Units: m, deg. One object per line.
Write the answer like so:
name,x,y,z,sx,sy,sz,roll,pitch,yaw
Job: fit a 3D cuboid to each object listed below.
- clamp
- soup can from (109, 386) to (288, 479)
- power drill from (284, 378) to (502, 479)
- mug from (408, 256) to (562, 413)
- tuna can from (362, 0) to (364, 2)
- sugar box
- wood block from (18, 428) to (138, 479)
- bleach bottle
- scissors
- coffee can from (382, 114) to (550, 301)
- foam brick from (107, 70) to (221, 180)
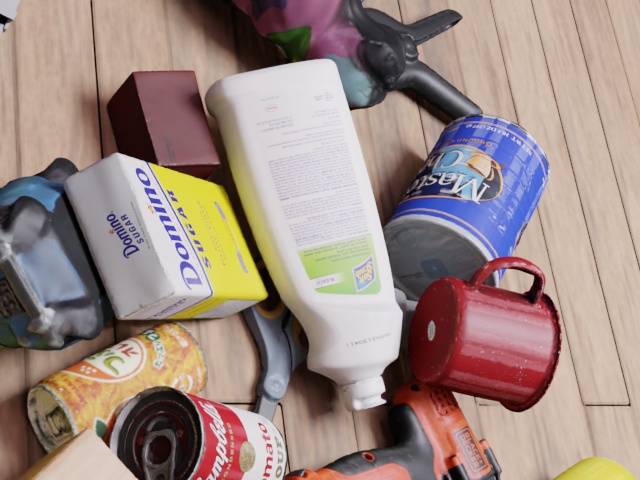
clamp,0.076,-0.157,0.956,0.171,0.039,0.120,-5,65,-33
soup can,-0.073,0.133,0.665,0.102,0.069,0.068,32,47,-56
power drill,0.061,0.203,0.759,0.187,0.057,0.184,-16,74,-42
mug,0.122,0.064,0.780,0.081,0.117,0.093,14,26,-20
tuna can,0.006,-0.235,0.913,0.033,0.086,0.086,-22,82,-41
sugar box,-0.093,0.003,0.692,0.093,0.048,0.176,66,10,9
wood block,-0.178,0.208,0.565,0.090,0.091,0.205,49,50,-5
bleach bottle,-0.005,0.001,0.774,0.102,0.068,0.251,-13,85,-14
scissors,-0.046,0.088,0.765,0.096,0.016,0.201,43,51,-8
coffee can,0.119,-0.022,0.876,0.102,0.103,0.140,42,51,-11
foam brick,-0.114,-0.077,0.774,0.052,0.051,0.078,-5,71,-36
